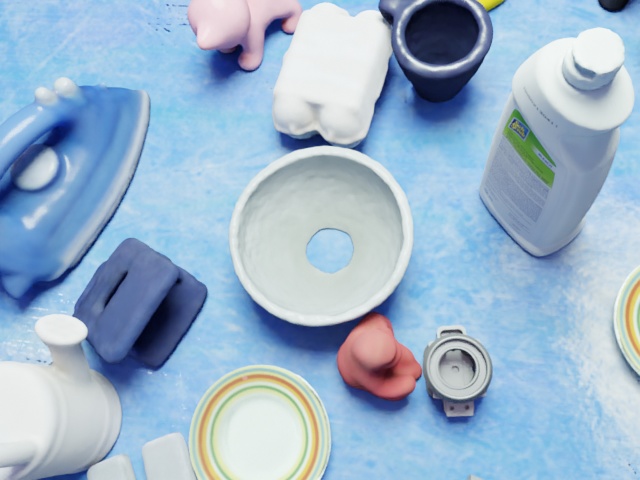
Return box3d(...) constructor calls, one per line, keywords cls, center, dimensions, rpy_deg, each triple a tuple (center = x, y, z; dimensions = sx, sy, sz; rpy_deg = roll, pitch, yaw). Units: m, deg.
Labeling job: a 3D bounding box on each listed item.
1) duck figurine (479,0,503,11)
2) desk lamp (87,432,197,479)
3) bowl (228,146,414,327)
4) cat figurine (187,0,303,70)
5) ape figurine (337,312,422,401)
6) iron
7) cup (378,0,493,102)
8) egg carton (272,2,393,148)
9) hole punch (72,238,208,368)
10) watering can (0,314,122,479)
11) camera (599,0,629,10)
box3d(cls="duck figurine", center=(0.147, -0.283, 0.586), dimensions=(0.104, 0.086, 0.077), rpy_deg=(-3, 74, 9))
box3d(cls="desk lamp", center=(-0.159, 0.263, 0.419), dimensions=(0.118, 0.214, 0.203), rpy_deg=(-24, 72, 3))
box3d(cls="bowl", center=(0.005, 0.002, 0.536), dimensions=(0.167, 0.075, 0.167), rpy_deg=(-2, 74, 9))
box3d(cls="cat figurine", center=(-0.085, -0.241, 0.595), dimensions=(0.067, 0.118, 0.128), rpy_deg=(41, 85, 17))
box3d(cls="ape figurine", center=(0.049, 0.099, 0.493), dimensions=(0.076, 0.092, 0.078), rpy_deg=(-4, 74, 8))
box3d(cls="iron", center=(-0.278, -0.077, 0.569), dimensions=(0.118, 0.141, 0.258), rpy_deg=(30, 81, 16))
box3d(cls="cup", center=(0.106, -0.184, 0.560), dimensions=(0.117, 0.095, 0.092), rpy_deg=(38, 84, 17))
box3d(cls="egg carton", center=(0.014, -0.168, 0.584), dimensions=(0.107, 0.069, 0.150), rpy_deg=(14, 78, 13))
box3d(cls="hole punch", center=(-0.181, 0.058, 0.543), dimensions=(0.101, 0.091, 0.109), rpy_deg=(29, 81, 16))
box3d(cls="watering can", center=(-0.255, 0.144, 0.477), dimensions=(0.100, 0.194, 0.173), rpy_deg=(8, 76, 12))
box3d(cls="camera", center=(0.339, -0.241, 0.535), dimensions=(0.143, 0.101, 0.137), rpy_deg=(17, 78, 13))
